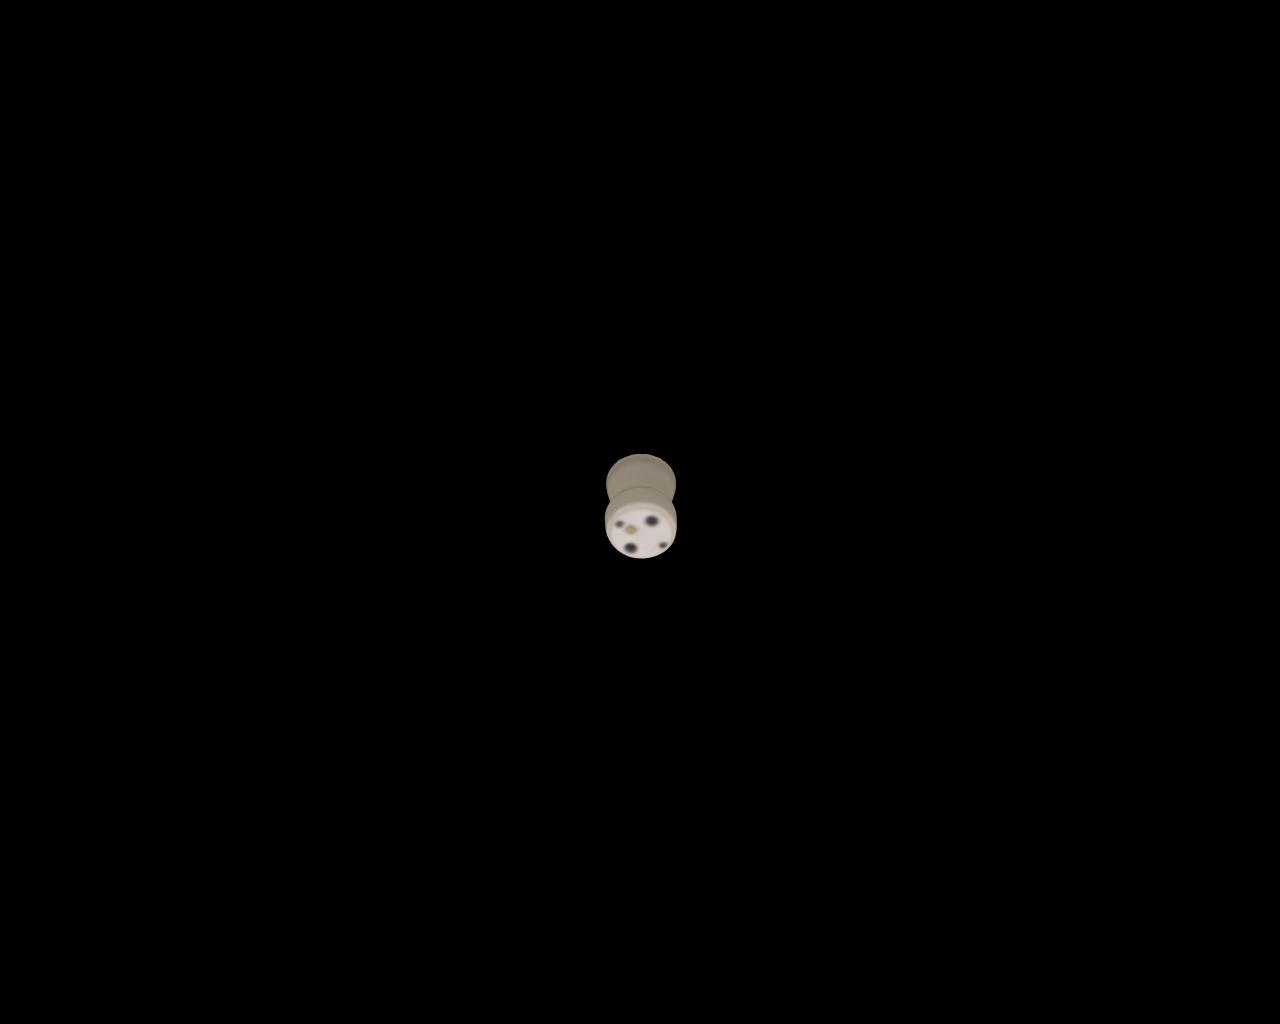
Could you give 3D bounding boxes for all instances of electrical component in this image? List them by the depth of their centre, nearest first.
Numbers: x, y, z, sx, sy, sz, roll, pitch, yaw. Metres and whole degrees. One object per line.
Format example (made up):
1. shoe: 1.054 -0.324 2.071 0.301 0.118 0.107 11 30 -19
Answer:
1. electrical component: 0.001 -0.003 0.650 0.045 0.044 0.055 0 36 0
